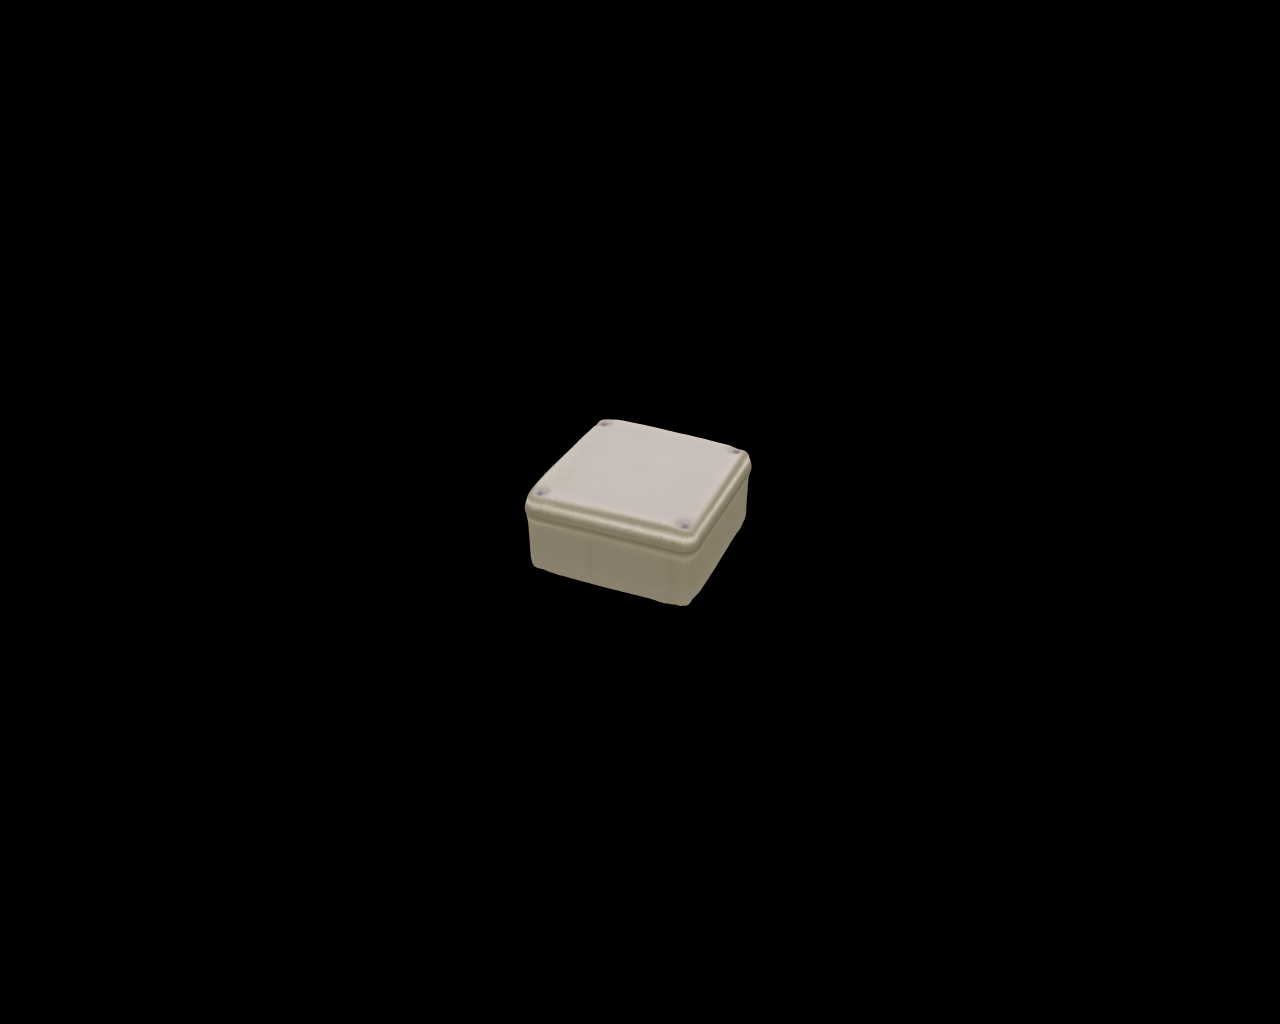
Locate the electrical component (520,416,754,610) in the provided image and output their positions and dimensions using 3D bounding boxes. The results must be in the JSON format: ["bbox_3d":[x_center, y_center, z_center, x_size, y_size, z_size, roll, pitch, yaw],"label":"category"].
[{"bbox_3d":[0.001,-0.003,0.650,0.109,0.056,0.109,14,36,20],"label":"electrical component"}]
